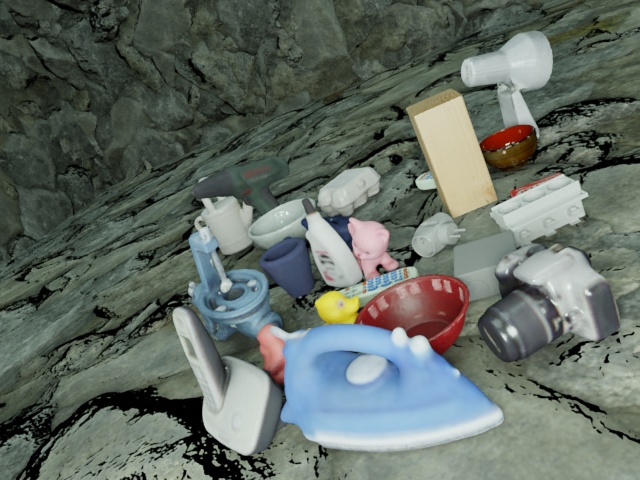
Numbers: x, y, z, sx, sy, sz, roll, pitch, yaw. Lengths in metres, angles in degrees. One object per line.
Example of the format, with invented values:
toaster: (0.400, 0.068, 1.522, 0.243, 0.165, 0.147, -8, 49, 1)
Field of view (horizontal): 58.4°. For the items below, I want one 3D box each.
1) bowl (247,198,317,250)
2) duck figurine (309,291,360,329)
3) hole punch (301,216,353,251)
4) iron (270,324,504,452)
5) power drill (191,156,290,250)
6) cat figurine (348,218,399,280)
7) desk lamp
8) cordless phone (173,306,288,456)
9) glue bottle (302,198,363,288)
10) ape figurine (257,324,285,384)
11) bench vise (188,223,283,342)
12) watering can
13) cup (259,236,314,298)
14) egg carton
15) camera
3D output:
bowl: (-0.072, -0.022, 1.278, 0.167, 0.075, 0.167, -23, 21, 10)
duck figurine: (0.022, 0.116, 0.831, 0.104, 0.086, 0.077, -22, 22, 11)
hole punch: (0.025, -0.017, 1.130, 0.101, 0.091, 0.108, -29, 21, -7)
iron: (0.060, 0.146, 0.641, 0.257, 0.142, 0.119, -11, 26, 35)
power drill: (-0.156, -0.088, 1.341, 0.230, 0.209, 0.075, -33, 22, -18)
cat figurine: (0.081, 0.004, 0.979, 0.067, 0.118, 0.127, -30, 21, -9)
desk lamp: (0.396, -0.309, 1.212, 0.203, 0.214, 0.117, -29, 21, -7)
cordless phone: (-0.125, 0.172, 0.731, 0.094, 0.185, 0.147, -40, 25, -32)
glue bottle: (0.009, 0.004, 0.986, 0.077, 0.173, 0.037, -2, 32, 46)
ape figurine: (-0.058, 0.158, 0.817, 0.075, 0.092, 0.078, -5, 30, 43)
bench vise: (-0.180, 0.080, 0.962, 0.206, 0.220, 0.122, -12, 26, 34)
watering can: (-0.236, -0.072, 1.416, 0.173, 0.194, 0.100, -27, 21, -2)
cup: (-0.051, 0.051, 1.055, 0.091, 0.095, 0.117, -21, 22, 13)
egg carton: (0.069, -0.114, 1.335, 0.150, 0.069, 0.107, -40, 25, -32)
camera: (0.243, 0.068, 0.666, 0.137, 0.101, 0.143, -30, 21, -9)
